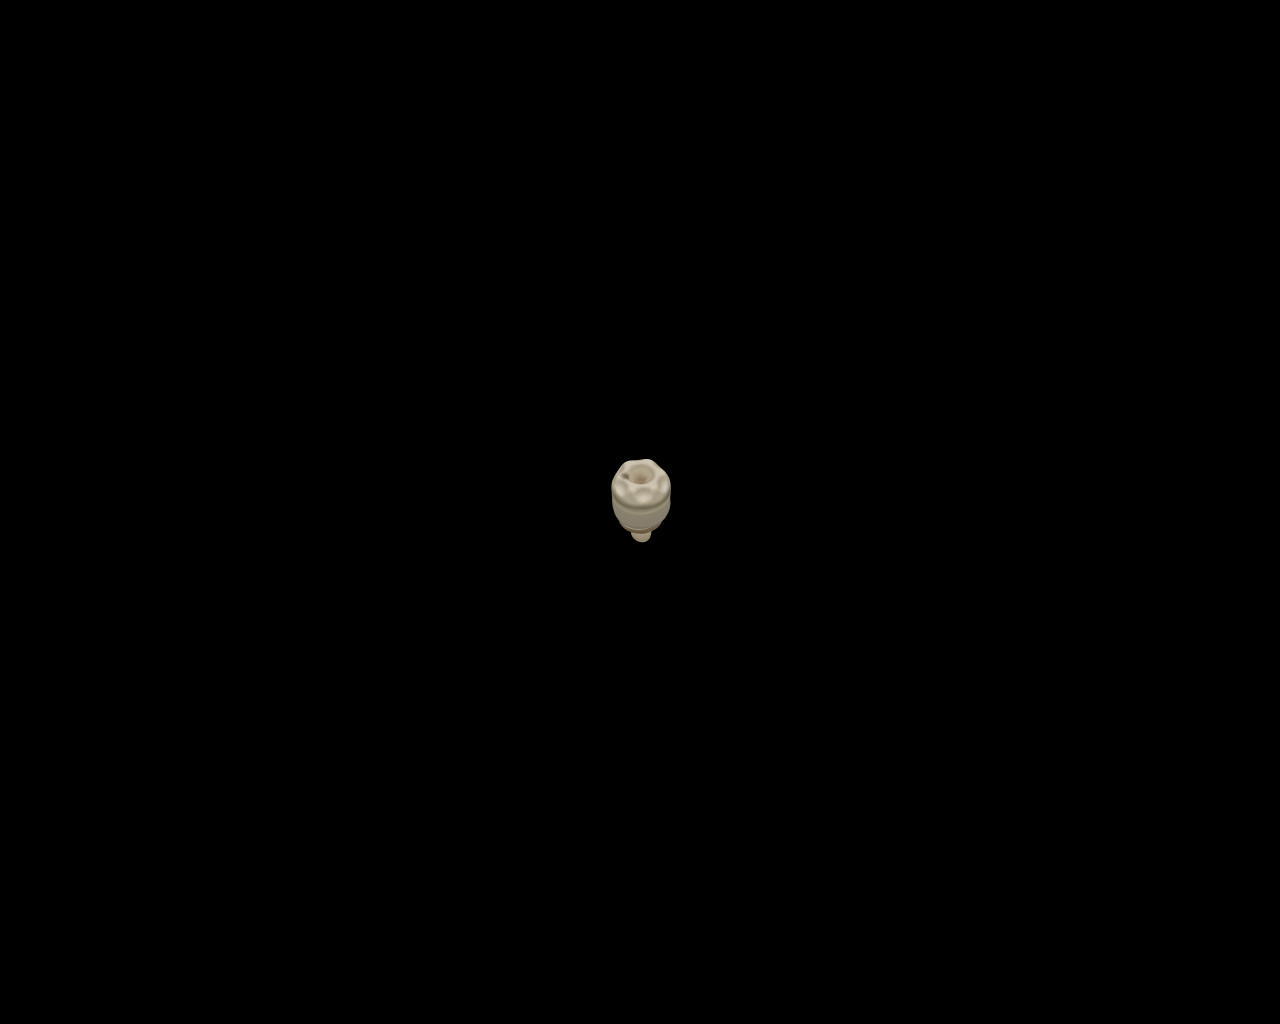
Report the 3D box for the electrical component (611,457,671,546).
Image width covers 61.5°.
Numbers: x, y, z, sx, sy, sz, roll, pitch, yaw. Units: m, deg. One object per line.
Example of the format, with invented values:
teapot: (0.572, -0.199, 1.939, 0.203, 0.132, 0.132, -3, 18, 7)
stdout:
electrical component: (0.001, -0.003, 0.650, 0.035, 0.035, 0.061, 0, -41, 0)
